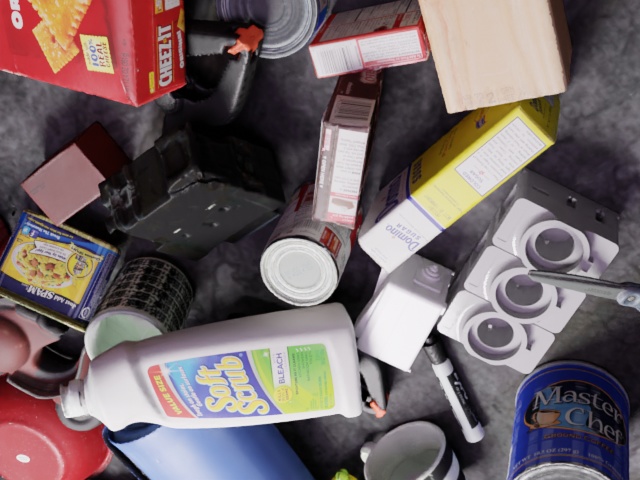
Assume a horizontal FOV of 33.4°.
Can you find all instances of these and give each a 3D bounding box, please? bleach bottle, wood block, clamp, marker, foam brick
[{"bbox_3d":[-0.094,0.123,0.920,0.250,0.068,0.102,-10,111,-8],"label":"bleach bottle"},{"bbox_3d":[0.113,-0.207,0.751,0.090,0.090,0.206,-9,117,20],"label":"wood block"},{"bbox_3d":[0.010,0.093,0.990,0.171,0.039,0.120,37,128,-11],"label":"clamp"},{"bbox_3d":[0.123,0.137,0.995,0.020,0.020,0.121,-16,114,23],"label":"marker"},{"bbox_3d":[-0.217,-0.059,0.955,0.078,0.051,0.053,-30,107,28],"label":"foam brick"},{"bbox_3d":[-0.118,-0.115,0.885,0.210,0.036,0.164,-16,118,38],"label":"clamp"}]

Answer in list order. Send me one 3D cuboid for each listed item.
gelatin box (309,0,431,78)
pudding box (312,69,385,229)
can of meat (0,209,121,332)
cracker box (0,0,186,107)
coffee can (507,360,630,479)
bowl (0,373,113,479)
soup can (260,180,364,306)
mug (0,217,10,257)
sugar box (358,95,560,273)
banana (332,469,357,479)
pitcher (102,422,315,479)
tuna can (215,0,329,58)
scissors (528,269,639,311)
[{"bbox_3d":[0.044,-0.155,0.812,0.089,0.073,0.030,-7,118,19],"label":"gelatin box"},{"bbox_3d":[0.023,-0.076,0.841,0.039,0.113,0.090,10,123,6],"label":"pudding box"},{"bbox_3d":[-0.246,0.027,0.990,0.102,0.057,0.084,24,83,0],"label":"can of meat"},{"bbox_3d":[-0.207,-0.207,0.816,0.214,0.072,0.164,17,122,26],"label":"cracker box"},{"bbox_3d":[0.216,0.186,0.925,0.103,0.140,0.103,7,121,12],"label":"coffee can"},{"bbox_3d":[-0.305,0.215,1.141,0.162,0.055,0.162,7,122,12],"label":"bowl"},{"bbox_3d":[-0.006,0.001,0.901,0.068,0.102,0.068,7,121,11],"label":"soup can"},{"bbox_3d":[-0.356,0.004,1.013,0.117,0.081,0.093,45,121,-13],"label":"mug"},{"bbox_3d":[0.108,-0.056,0.841,0.048,0.093,0.176,45,121,-11],"label":"sugar box"},{"bbox_3d":[0.074,0.291,1.077,0.197,0.070,0.037,39,79,-16],"label":"banana"},{"bbox_3d":[-0.093,0.231,1.053,0.145,0.149,0.242,-40,111,-10],"label":"pitcher"},{"bbox_3d":[-0.038,-0.187,0.838,0.086,0.033,0.086,7,121,12],"label":"tuna can"},{"bbox_3d":[0.252,0.057,0.870,0.201,0.016,0.096,0,135,-11],"label":"scissors"}]
